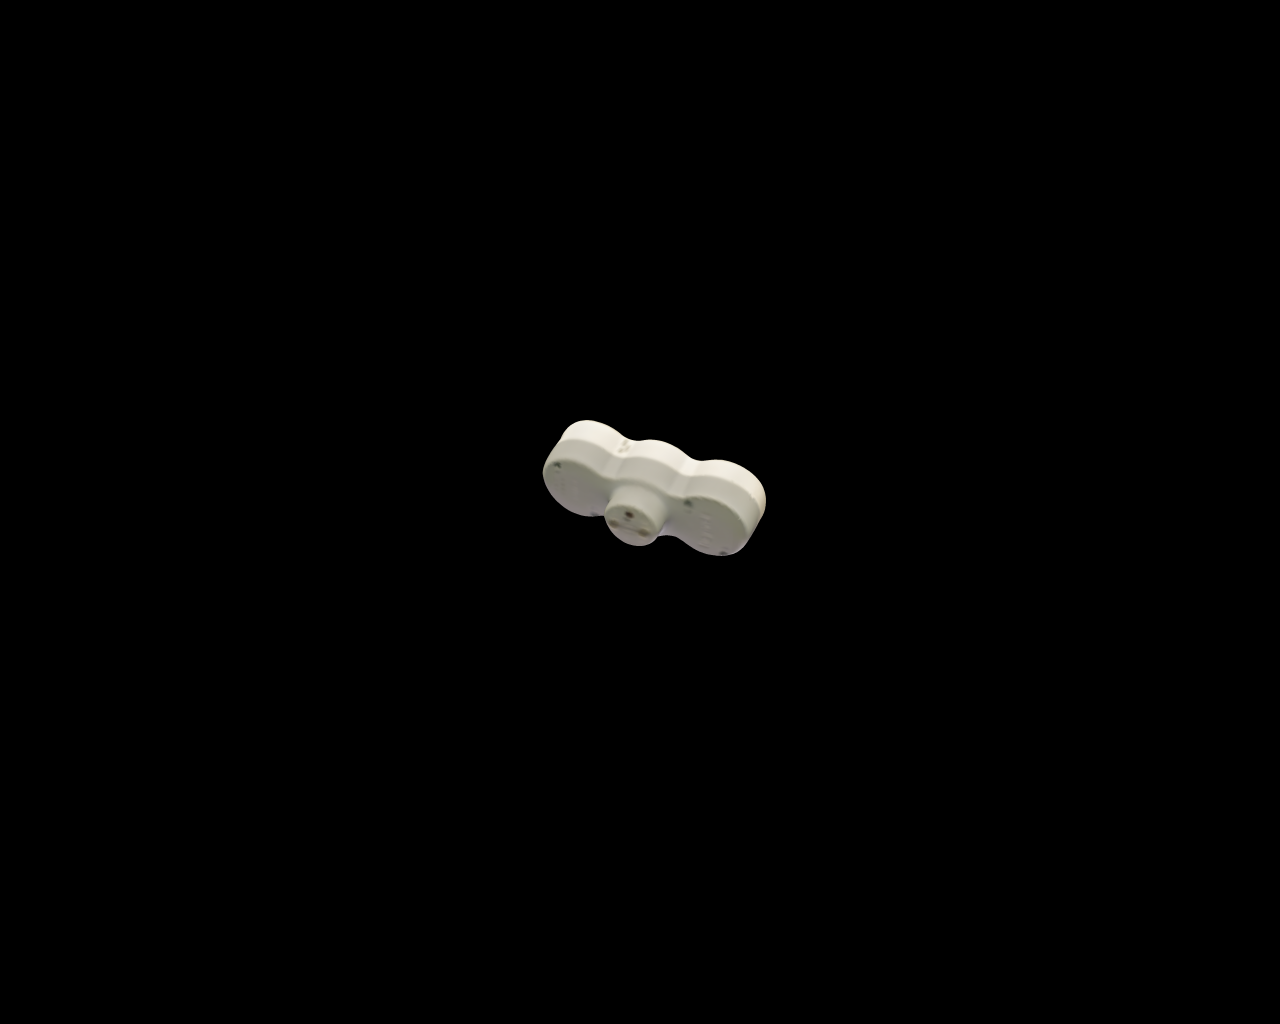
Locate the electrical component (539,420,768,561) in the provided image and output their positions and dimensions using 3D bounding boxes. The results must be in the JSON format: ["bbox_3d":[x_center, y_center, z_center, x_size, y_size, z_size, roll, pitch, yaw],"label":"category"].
[{"bbox_3d":[0.001,-0.003,0.650,0.138,0.052,0.074,17,48,16],"label":"electrical component"}]
